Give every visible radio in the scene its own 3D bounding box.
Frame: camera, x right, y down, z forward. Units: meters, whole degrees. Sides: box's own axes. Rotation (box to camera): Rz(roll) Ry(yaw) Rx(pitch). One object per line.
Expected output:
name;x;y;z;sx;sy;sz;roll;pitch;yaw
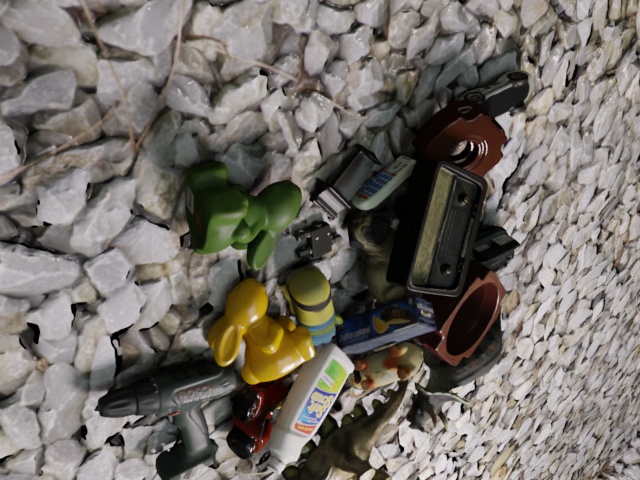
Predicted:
radio;0.210;-0.017;0.957;0.131;0.073;0.229;14;91;-28

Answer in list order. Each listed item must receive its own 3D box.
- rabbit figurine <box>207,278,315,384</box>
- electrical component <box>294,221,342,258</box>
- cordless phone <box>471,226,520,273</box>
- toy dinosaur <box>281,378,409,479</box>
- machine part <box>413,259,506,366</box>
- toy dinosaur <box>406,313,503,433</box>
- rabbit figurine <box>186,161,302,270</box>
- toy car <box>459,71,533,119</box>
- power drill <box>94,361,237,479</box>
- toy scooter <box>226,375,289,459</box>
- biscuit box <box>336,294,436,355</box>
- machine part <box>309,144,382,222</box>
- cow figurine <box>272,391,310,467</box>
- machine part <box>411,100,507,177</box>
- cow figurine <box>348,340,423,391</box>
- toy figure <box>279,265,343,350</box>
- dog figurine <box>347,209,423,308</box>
rabbit figurine;-0.114;0.150;0.923;0.162;0.122;0.173;-25;113;-12
electrical component;-0.002;-0.003;0.962;0.094;0.021;0.063;-20;124;-26
cordless phone;0.377;0.068;1.256;0.146;0.089;0.184;-21;136;-27
toy dinosaur;0.049;0.448;1.126;0.471;0.199;0.104;-36;129;-15
machine part;0.284;0.145;1.112;0.201;0.087;0.201;-55;138;-4
toy dinosaur;0.341;0.270;1.251;0.405;0.192;0.131;-36;132;-14
rabbit figurine;-0.103;-0.032;0.804;0.170;0.121;0.158;-12;127;-29
toy car;0.335;-0.268;1.045;0.202;0.056;0.073;-28;134;-20
power drill;-0.253;0.308;0.917;0.232;0.086;0.207;-16;115;-32
toy scooter;-0.113;0.322;1.021;0.135;0.075;0.183;-42;151;-46
biscuit box;0.122;0.168;1.042;0.203;0.059;0.062;-27;144;35
machine part;0.045;-0.102;0.932;0.139;0.039;0.084;-49;127;-2
cow figurine;-0.051;0.386;1.111;0.098;0.068;0.167;-9;118;-38
machine part;0.259;-0.169;1.002;0.179;0.056;0.179;-9;132;-11
cow figurine;0.132;0.264;1.124;0.127;0.085;0.195;-4;158;-48
toy figure;-0.008;0.126;0.982;0.082;0.089;0.179;-31;127;-28
dog figurine;0.104;0.040;1.024;0.190;0.121;0.172;25;90;-30
